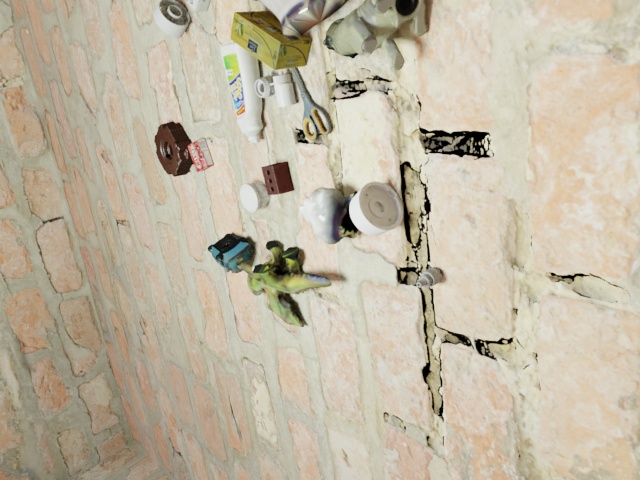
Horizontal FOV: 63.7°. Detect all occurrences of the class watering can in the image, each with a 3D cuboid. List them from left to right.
[{"bbox_3d":[-0.079,-0.529,1.069,0.344,0.105,0.224,-18,93,43],"label":"watering can"}]

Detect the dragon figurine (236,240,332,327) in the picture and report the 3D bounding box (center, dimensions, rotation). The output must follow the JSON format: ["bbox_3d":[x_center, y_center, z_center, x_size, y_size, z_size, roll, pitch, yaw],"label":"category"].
[{"bbox_3d":[-0.093,0.142,1.432,0.413,0.124,0.238,21,140,44],"label":"dragon figurine"}]

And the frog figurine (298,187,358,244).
[{"bbox_3d":[0.004,-0.060,1.191,0.160,0.125,0.134,12,136,33],"label":"frog figurine"}]
